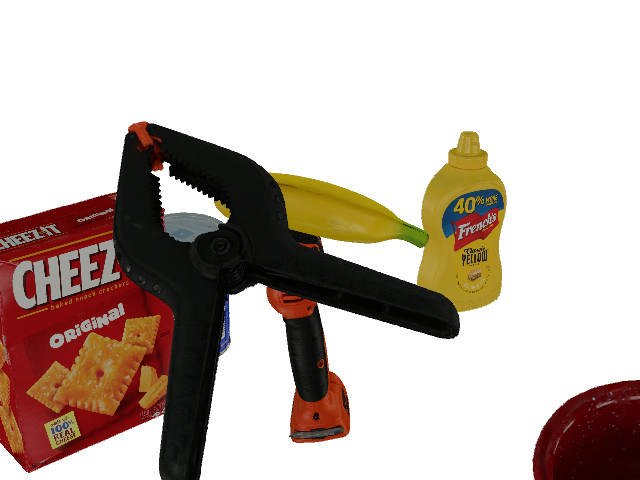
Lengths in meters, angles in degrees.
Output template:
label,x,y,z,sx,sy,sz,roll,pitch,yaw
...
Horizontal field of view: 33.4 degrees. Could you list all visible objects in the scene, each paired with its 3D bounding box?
label,x,y,z,sx,sy,sz,roll,pitch,yaw
cracker box,-0.215,0.079,0.959,0.163,0.214,0.072,-19,31,-34
mug,0.129,0.111,0.370,0.117,0.081,0.093,5,37,8
mustard bottle,0.152,-0.022,1.135,0.096,0.192,0.058,-10,23,-25
coffee can,-0.152,0.053,1.189,0.103,0.140,0.103,1,27,-1
banana,-0.020,-0.022,0.771,0.198,0.037,0.069,14,-20,39
clamp,-0.038,0.011,0.559,0.164,0.210,0.036,-23,-31,-10
power drill,-0.014,0.080,1.006,0.057,0.187,0.184,-9,19,5
